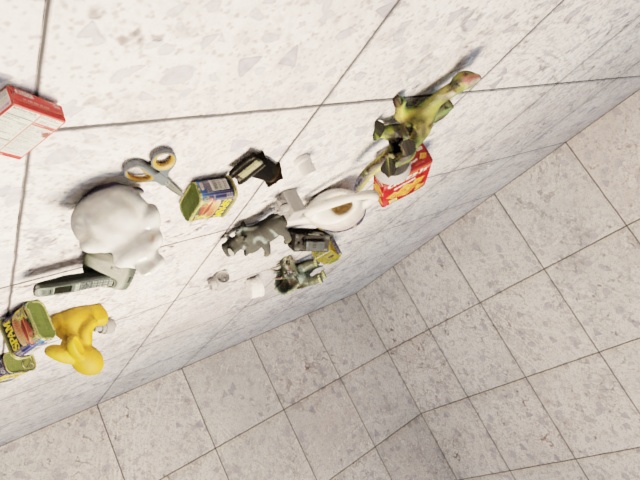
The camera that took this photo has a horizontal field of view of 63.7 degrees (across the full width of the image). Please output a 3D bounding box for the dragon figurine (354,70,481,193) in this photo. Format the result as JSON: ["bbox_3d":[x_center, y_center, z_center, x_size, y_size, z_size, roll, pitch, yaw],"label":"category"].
[{"bbox_3d":[0.234,-0.261,1.234,0.246,0.123,0.403,-30,170,-32],"label":"dragon figurine"}]

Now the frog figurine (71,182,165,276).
[{"bbox_3d":[-0.332,-0.011,0.862,0.138,0.161,0.120,-22,163,-24],"label":"frog figurine"}]

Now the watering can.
[{"bbox_3d":[0.004,-0.074,1.467,0.347,0.105,0.223,-17,169,10],"label":"watering can"}]
